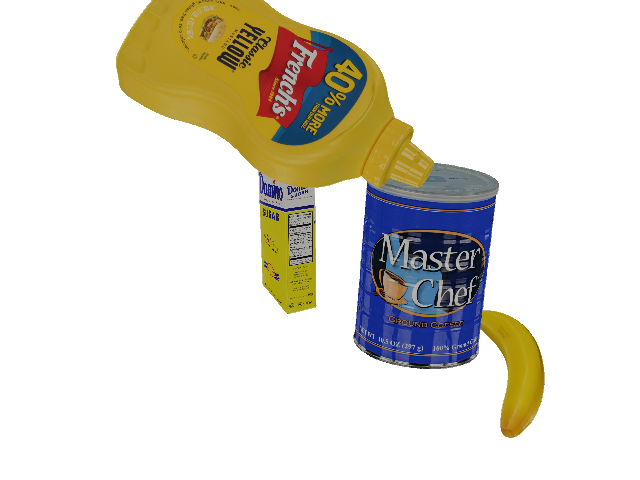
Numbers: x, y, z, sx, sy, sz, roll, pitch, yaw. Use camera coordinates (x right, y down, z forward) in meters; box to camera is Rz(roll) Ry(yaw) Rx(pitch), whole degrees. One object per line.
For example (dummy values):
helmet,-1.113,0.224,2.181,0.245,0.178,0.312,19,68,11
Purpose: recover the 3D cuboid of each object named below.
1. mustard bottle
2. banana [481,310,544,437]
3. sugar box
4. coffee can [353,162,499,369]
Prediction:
mustard bottle,-0.019,-0.086,0.636,0.192,0.096,0.058,31,-24,9
banana,0.199,0.130,1.118,0.069,0.037,0.198,-23,32,6
sugar box,-0.040,-0.012,1.275,0.048,0.176,0.093,-12,25,-19
coffee can,0.082,0.017,0.846,0.103,0.140,0.103,4,17,-1
